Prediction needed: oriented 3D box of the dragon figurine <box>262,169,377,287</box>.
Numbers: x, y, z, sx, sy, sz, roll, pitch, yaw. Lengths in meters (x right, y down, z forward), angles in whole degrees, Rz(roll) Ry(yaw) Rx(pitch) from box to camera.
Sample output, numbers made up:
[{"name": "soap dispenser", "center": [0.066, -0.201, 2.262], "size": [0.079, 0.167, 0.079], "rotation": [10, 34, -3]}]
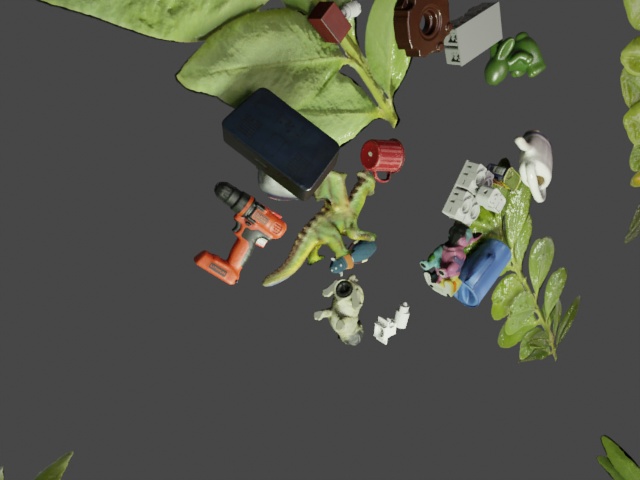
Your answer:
[{"name": "dragon figurine", "center": [0.004, -0.065, 1.290], "size": [0.415, 0.122, 0.240], "rotation": [-25, 105, -33]}]

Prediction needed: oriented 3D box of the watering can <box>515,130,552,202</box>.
[{"name": "watering can", "center": [0.714, -0.281, 1.726], "size": [0.341, 0.103, 0.229], "rotation": [52, 44, -40]}]

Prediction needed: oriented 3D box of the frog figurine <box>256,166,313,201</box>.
[{"name": "frog figurine", "center": [-0.073, -0.171, 1.136], "size": [0.124, 0.138, 0.157], "rotation": [-30, 131, -56]}]
